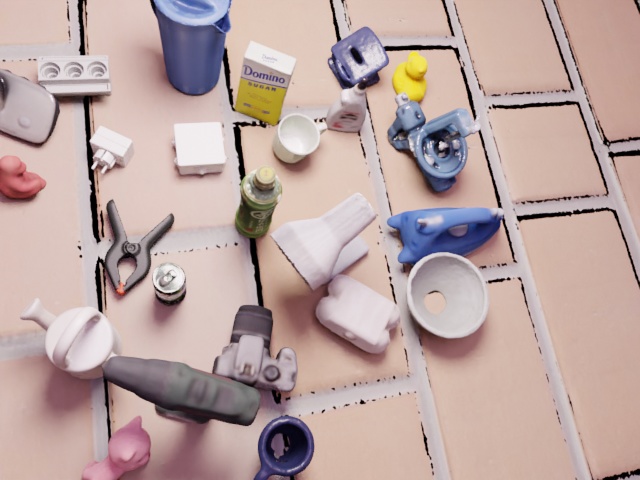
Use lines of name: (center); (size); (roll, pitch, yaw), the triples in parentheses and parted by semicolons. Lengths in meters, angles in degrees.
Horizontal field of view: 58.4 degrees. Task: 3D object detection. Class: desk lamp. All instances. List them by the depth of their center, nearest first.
desk lamp: (0.009, 0.004, 1.012); (0.203, 0.213, 0.118); (-36, 82, -21)

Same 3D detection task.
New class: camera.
camera: (-0.104, 0.185, 0.985); (0.143, 0.100, 0.137); (11, 70, -9)

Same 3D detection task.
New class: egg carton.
egg carton: (0.071, 0.138, 1.058); (0.150, 0.069, 0.107); (30, 68, -2)

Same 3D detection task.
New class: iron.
iron: (0.271, -0.031, 1.123); (0.259, 0.141, 0.118); (-11, 74, -16)

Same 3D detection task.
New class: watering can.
watering can: (-0.375, 0.154, 0.882); (0.173, 0.194, 0.101); (11, 69, -9)

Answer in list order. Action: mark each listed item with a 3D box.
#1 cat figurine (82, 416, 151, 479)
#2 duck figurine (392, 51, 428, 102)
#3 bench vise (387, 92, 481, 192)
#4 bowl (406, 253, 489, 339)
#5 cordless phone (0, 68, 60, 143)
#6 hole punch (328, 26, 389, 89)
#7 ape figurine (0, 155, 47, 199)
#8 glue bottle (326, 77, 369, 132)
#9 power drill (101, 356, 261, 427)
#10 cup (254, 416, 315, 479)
cat figurine: (-0.307, 0.335, 0.878); (0.067, 0.117, 0.128); (43, 68, 4)
duck figurine: (0.206, -0.360, 1.249); (0.077, 0.086, 0.104); (-2, 72, -13)
bench vise: (0.218, -0.211, 1.129); (0.207, 0.219, 0.122); (38, 68, 2)
bowl: (0.234, 0.112, 1.102); (0.167, 0.074, 0.167); (4, 71, -12)
cordless phone: (-0.538, -0.260, 0.989); (0.147, 0.185, 0.094); (21, 68, -5)
hole punch: (0.081, -0.384, 1.225); (0.101, 0.091, 0.108); (-26, 79, -20)
ape figurine: (-0.528, -0.115, 0.993); (0.076, 0.092, 0.078); (-25, 79, -19)
glue bottle: (0.065, -0.273, 1.140); (0.078, 0.173, 0.037); (1, 71, -12)
power drill: (-0.210, 0.236, 0.885); (0.230, 0.208, 0.075); (16, 69, -7)
cup: (-0.069, 0.350, 0.941); (0.091, 0.095, 0.118); (40, 68, 3)
